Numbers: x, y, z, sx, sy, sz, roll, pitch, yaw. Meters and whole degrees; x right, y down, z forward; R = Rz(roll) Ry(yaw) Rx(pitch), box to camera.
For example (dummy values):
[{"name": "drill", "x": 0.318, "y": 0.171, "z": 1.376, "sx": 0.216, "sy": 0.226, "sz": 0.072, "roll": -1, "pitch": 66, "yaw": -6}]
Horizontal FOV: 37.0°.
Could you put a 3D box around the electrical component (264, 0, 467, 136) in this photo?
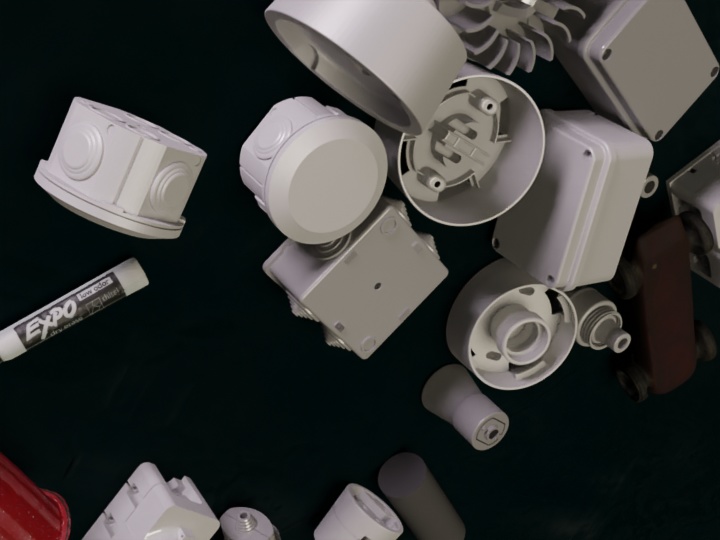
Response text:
[{"name": "electrical component", "x": 0.009, "y": -0.130, "z": 0.589, "sx": 0.060, "sy": 0.108, "sz": 0.108, "roll": -53, "pitch": 134, "yaw": -3}]

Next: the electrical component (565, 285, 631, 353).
[{"name": "electrical component", "x": 0.189, "y": 0.043, "z": 0.859, "sx": 0.043, "sy": 0.062, "sz": 0.043, "roll": -18, "pitch": 127, "yaw": -25}]

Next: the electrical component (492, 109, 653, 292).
[{"name": "electrical component", "x": 0.147, "y": -0.050, "z": 0.757, "sx": 0.057, "sy": 0.078, "sz": 0.113, "roll": -8, "pitch": 123, "yaw": -35}]

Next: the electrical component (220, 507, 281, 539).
[{"name": "electrical component", "x": -0.078, "y": 0.206, "z": 0.788, "sx": 0.043, "sy": 0.043, "sz": 0.081, "roll": -25, "pitch": 130, "yaw": -21}]

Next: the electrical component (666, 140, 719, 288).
[{"name": "electrical component", "x": 0.354, "y": -0.077, "z": 0.901, "sx": 0.186, "sy": 0.060, "sz": 0.105, "roll": -36, "pitch": 133, "yaw": -11}]

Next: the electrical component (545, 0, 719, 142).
[{"name": "electrical component", "x": 0.187, "y": -0.150, "z": 0.735, "sx": 0.078, "sy": 0.057, "sz": 0.113, "roll": -49, "pitch": 134, "yaw": 1}]

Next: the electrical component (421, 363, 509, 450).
[{"name": "electrical component", "x": 0.083, "y": 0.107, "z": 0.823, "sx": 0.044, "sy": 0.065, "sz": 0.044, "roll": -18, "pitch": 127, "yaw": -26}]

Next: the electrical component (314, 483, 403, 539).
[{"name": "electrical component", "x": -0.002, "y": 0.201, "z": 0.833, "sx": 0.047, "sy": 0.055, "sz": 0.055, "roll": -51, "pitch": 134, "yaw": 8}]

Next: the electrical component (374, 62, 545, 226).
[{"name": "electrical component", "x": 0.061, "y": -0.083, "z": 0.683, "sx": 0.099, "sy": 0.064, "sz": 0.099, "roll": -19, "pitch": 130, "yaw": -24}]

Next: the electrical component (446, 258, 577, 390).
[{"name": "electrical component", "x": 0.115, "y": 0.040, "z": 0.820, "sx": 0.099, "sy": 0.064, "sz": 0.099, "roll": -9, "pitch": 118, "yaw": -16}]

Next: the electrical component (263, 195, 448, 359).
[{"name": "electrical component", "x": 0.000, "y": 0.000, "z": 0.705, "sx": 0.099, "sy": 0.048, "sz": 0.099, "roll": -46, "pitch": 134, "yaw": -2}]

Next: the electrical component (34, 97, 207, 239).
[{"name": "electrical component", "x": -0.124, "y": -0.052, "z": 0.562, "sx": 0.080, "sy": 0.080, "sz": 0.051, "roll": 17, "pitch": 102, "yaw": -41}]

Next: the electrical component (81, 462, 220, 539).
[{"name": "electrical component", "x": -0.143, "y": 0.185, "z": 0.719, "sx": 0.089, "sy": 0.056, "sz": 0.050, "roll": -52, "pitch": 134, "yaw": 4}]

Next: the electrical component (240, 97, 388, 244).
[{"name": "electrical component", "x": -0.028, "y": -0.060, "z": 0.644, "sx": 0.080, "sy": 0.051, "sz": 0.080, "roll": -18, "pitch": 128, "yaw": -25}]

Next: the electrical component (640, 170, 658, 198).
[{"name": "electrical component", "x": 0.189, "y": -0.073, "z": 0.784, "sx": 0.043, "sy": 0.062, "sz": 0.043, "roll": -18, "pitch": 127, "yaw": -26}]
